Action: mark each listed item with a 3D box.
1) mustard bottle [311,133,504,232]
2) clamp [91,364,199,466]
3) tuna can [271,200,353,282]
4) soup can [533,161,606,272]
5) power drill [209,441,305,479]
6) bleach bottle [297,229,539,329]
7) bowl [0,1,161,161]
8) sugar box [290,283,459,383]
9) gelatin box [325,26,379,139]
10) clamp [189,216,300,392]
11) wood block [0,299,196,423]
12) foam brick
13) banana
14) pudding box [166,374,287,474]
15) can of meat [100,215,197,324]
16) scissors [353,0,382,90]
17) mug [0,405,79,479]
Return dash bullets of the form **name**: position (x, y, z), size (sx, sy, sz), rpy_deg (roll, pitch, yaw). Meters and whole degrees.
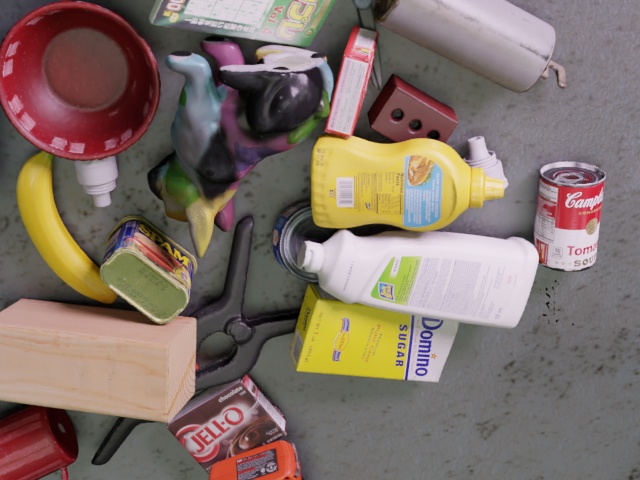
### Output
- **mustard bottle**: position (0.088, -0.056, 1.076), size (0.192, 0.058, 0.096), rpy_deg (3, 118, 8)
- **clamp**: position (-0.216, 0.194, 1.236), size (0.171, 0.039, 0.120), rpy_deg (-15, 115, 4)
- **tuna can**: position (-0.008, 0.001, 1.146), size (0.086, 0.034, 0.086), rpy_deg (-3, 100, -16)
- **soup can**: position (0.265, -0.025, 1.141), size (0.068, 0.068, 0.102), rpy_deg (-1, 114, -2)
- **power drill**: position (-0.063, 0.329, 1.276), size (0.184, 0.057, 0.187), rpy_deg (-21, 130, 5)
- **bleach bottle**: position (0.100, 0.029, 1.132), size (0.250, 0.068, 0.102), rpy_deg (10, 104, -18)
- **bowl**: position (-0.238, -0.163, 1.066), size (0.162, 0.055, 0.162), rpy_deg (-1, 114, -2)
- **sugar box**: position (0.061, 0.105, 1.184), size (0.176, 0.048, 0.093), rpy_deg (8, 114, -19)
- **gelatin box**: position (0.033, -0.156, 1.060), size (0.030, 0.073, 0.089), rpy_deg (15, 124, 2)
- **clamp**: position (-0.094, 0.085, 1.184), size (0.210, 0.036, 0.164), rpy_deg (-39, 108, 4)
- **wood block**: position (-0.245, 0.127, 1.145), size (0.206, 0.090, 0.090), rpy_deg (6, 105, 11)
- **foam brick**: position (0.095, -0.125, 1.098), size (0.078, 0.051, 0.053), rpy_deg (28, 111, -14)
- **banana**: position (-0.278, -0.011, 1.139), size (0.070, 0.037, 0.198), rpy_deg (-7, 117, 15)
- **pudding box**: position (-0.109, 0.215, 1.250), size (0.113, 0.039, 0.090), rpy_deg (-33, 111, 12)
- **can of meat**: position (-0.184, 0.032, 1.140), size (0.102, 0.084, 0.057), rpy_deg (39, 107, -17)
- **scissors**: position (0.023, -0.249, 1.059), size (0.096, 0.016, 0.202), rpy_deg (3, 114, -3)
- **mug**: position (-0.326, 0.244, 1.221), size (0.081, 0.093, 0.117), rpy_deg (-25, 76, 3)
